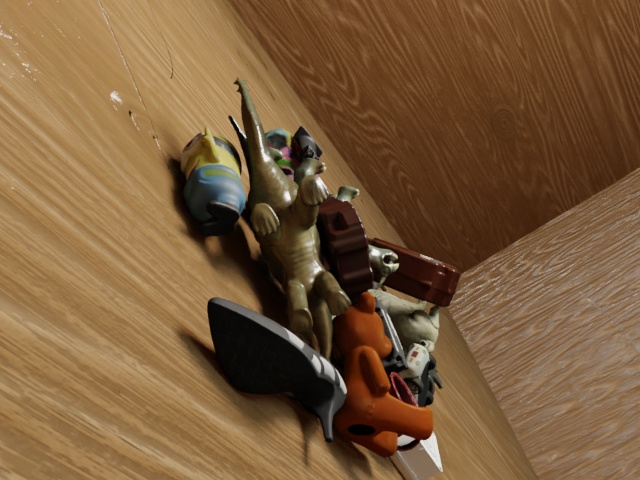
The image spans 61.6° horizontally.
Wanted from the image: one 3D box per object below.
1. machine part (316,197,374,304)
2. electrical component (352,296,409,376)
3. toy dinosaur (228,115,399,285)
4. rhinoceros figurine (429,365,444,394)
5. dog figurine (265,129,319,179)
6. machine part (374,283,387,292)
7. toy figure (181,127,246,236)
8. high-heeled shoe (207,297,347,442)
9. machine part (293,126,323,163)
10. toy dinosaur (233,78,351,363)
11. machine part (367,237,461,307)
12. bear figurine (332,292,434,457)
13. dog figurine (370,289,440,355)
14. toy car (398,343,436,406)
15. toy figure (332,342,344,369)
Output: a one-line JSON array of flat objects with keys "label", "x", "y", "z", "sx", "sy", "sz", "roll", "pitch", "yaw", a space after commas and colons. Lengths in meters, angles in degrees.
[{"label": "machine part", "x": 0.023, "y": 0.018, "z": 0.845, "sx": 0.179, "sy": 0.056, "sz": 0.179, "roll": 165, "pitch": -90, "yaw": -74}, {"label": "electrical component", "x": 0.098, "y": 0.165, "z": 0.883, "sx": 0.134, "sy": 0.058, "sz": 0.115, "roll": 52, "pitch": 19, "yaw": -64}, {"label": "toy dinosaur", "x": -0.038, "y": -0.036, "z": 0.956, "sx": 0.404, "sy": 0.192, "sz": 0.131, "roll": 29, "pitch": -18, "yaw": -32}, {"label": "rhinoceros figurine", "x": 0.232, "y": 0.311, "z": 1.256, "sx": 0.112, "sy": 0.073, "sz": 0.190, "roll": 57, "pitch": 11, "yaw": -4}, {"label": "dog figurine", "x": -0.087, "y": -0.145, "z": 1.104, "sx": 0.191, "sy": 0.108, "sz": 0.219, "roll": 58, "pitch": 14, "yaw": 0}, {"label": "machine part", "x": 0.092, "y": 0.053, "z": 1.365, "sx": 0.243, "sy": 0.079, "sz": 0.079, "roll": 50, "pitch": 13, "yaw": -25}, {"label": "toy figure", "x": -0.145, "y": -0.076, "z": 0.742, "sx": 0.089, "sy": 0.082, "sz": 0.180, "roll": 39, "pitch": 19, "yaw": -43}, {"label": "high-heeled shoe", "x": -0.043, "y": 0.128, "z": 0.624, "sx": 0.248, "sy": 0.086, "sz": 0.145, "roll": 57, "pitch": 8, "yaw": -23}, {"label": "machine part", "x": -0.024, "y": -0.189, "z": 1.120, "sx": 0.084, "sy": 0.039, "sz": 0.139, "roll": 55, "pitch": 15, "yaw": -27}, {"label": "toy dinosaur", "x": -0.054, "y": -0.026, "z": 0.774, "sx": 0.198, "sy": 0.105, "sz": 0.471, "roll": 169, "pitch": -92, "yaw": -78}, {"label": "machine part", "x": 0.184, "y": 0.064, "z": 1.117, "sx": 0.202, "sy": 0.087, "sz": 0.201, "roll": 19, "pitch": 1, "yaw": 20}, {"label": "bear figurine", "x": 0.075, "y": 0.184, "z": 0.763, "sx": 0.132, "sy": 0.120, "sz": 0.196, "roll": 27, "pitch": 41, "yaw": -19}, {"label": "dog figurine", "x": 0.130, "y": 0.155, "z": 1.084, "sx": 0.190, "sy": 0.121, "sz": 0.172, "roll": 21, "pitch": 2, "yaw": -14}, {"label": "toy car", "x": 0.173, "y": 0.272, "z": 0.983, "sx": 0.073, "sy": 0.056, "sz": 0.201, "roll": -49, "pitch": 146, "yaw": -38}, {"label": "toy figure", "x": 0.040, "y": 0.164, "z": 0.905, "sx": 0.064, "sy": 0.057, "sz": 0.155, "roll": 10, "pitch": 44, "yaw": -33}]
